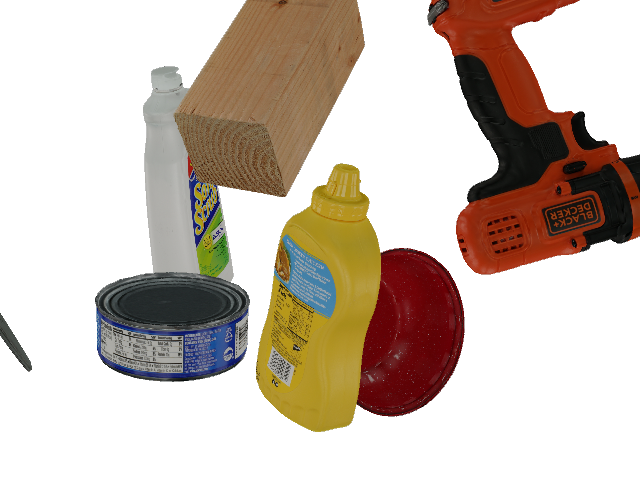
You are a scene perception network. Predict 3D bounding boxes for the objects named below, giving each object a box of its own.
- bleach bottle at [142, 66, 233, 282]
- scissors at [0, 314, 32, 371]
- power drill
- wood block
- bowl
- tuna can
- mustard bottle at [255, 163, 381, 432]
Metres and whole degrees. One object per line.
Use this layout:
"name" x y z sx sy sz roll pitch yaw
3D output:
"bleach bottle" -0.150 -0.057 1.131 0.068 0.251 0.102 5 27 23
"scissors" -0.344 0.033 1.077 0.016 0.201 0.096 -26 26 22
"power drill" 0.157 -0.086 0.673 0.184 0.187 0.057 -16 -1 -5
"wood block" -0.040 -0.149 0.970 0.091 0.206 0.090 11 -37 21
"bowl" 0.053 0.082 0.998 0.162 0.162 0.055 0 -11 42
"tuna can" -0.083 0.047 0.600 0.086 0.034 0.086 2 17 -1
"mustard bottle" 0.002 0.036 0.782 0.058 0.192 0.096 -4 26 -33
